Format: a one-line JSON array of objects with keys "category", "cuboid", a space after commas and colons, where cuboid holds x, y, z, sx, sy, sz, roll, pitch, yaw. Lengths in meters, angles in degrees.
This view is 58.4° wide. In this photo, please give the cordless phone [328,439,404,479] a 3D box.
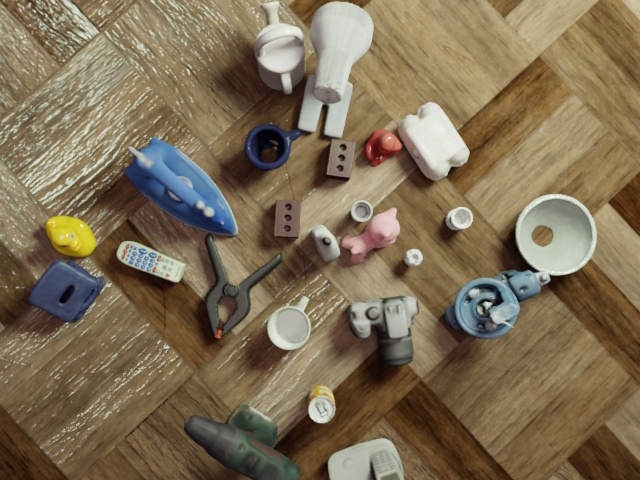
[{"category": "cordless phone", "cuboid": [0.093, 0.462, 1.099, 0.147, 0.185, 0.094, -19, 88, -3]}]

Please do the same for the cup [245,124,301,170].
[{"category": "cup", "cuboid": [-0.092, -0.188, 1.168, 0.118, 0.095, 0.092, -27, 88, -3]}]

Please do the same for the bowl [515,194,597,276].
[{"category": "bowl", "cuboid": [0.478, -0.009, 1.191, 0.167, 0.074, 0.167, 0, 87, -2]}]

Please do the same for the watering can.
[{"category": "watering can", "cuboid": [-0.083, -0.380, 1.128, 0.101, 0.194, 0.173, -35, 89, -3]}]

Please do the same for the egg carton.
[{"category": "egg carton", "cuboid": [0.234, -0.205, 1.194, 0.107, 0.069, 0.150, -34, 89, -3]}]

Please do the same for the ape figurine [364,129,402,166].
[{"category": "ape figurine", "cuboid": [0.131, -0.196, 1.178, 0.078, 0.092, 0.076, 4, 87, -2]}]

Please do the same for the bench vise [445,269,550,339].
[{"category": "bench vise", "cuboid": [0.351, 0.108, 1.108, 0.121, 0.219, 0.207, 45, 87, 1]}]

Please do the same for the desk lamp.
[{"category": "desk lamp", "cuboid": [0.026, -0.326, 1.120, 0.118, 0.213, 0.203, 11, 87, -1]}]

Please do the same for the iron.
[{"category": "iron", "cuboid": [-0.270, -0.097, 1.134, 0.258, 0.141, 0.119, 38, 87, 0]}]

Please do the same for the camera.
[{"category": "camera", "cuboid": [0.134, 0.186, 1.156, 0.143, 0.100, 0.137, -8, 88, -2]}]

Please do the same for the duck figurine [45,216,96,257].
[{"category": "duck figurine", "cuboid": [-0.511, -0.008, 1.149, 0.104, 0.086, 0.077, 37, 87, 0]}]

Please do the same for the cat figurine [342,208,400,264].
[{"category": "cat figurine", "cuboid": [0.109, -0.008, 1.156, 0.128, 0.117, 0.067, -35, 89, -3]}]

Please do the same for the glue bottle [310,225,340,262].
[{"category": "glue bottle", "cuboid": [0.010, 0.004, 1.124, 0.037, 0.173, 0.078, -32, 88, -3]}]

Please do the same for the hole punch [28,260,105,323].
[{"category": "hole punch", "cuboid": [-0.502, 0.101, 1.142, 0.101, 0.091, 0.109, 34, 87, 0]}]

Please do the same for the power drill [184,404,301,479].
[{"category": "power drill", "cuboid": [-0.142, 0.383, 1.083, 0.229, 0.208, 0.076, 32, 87, 0]}]
